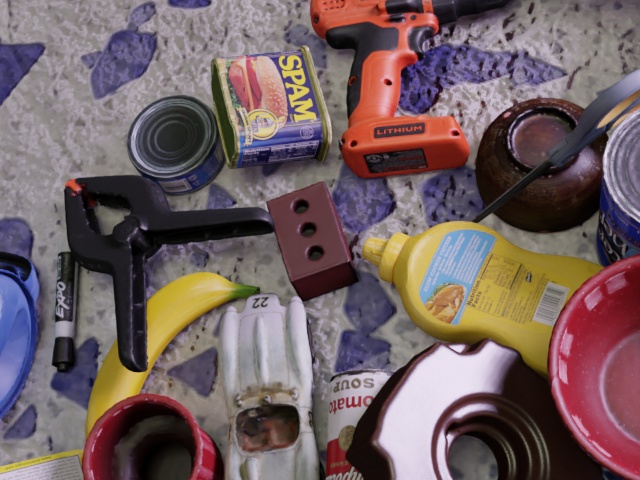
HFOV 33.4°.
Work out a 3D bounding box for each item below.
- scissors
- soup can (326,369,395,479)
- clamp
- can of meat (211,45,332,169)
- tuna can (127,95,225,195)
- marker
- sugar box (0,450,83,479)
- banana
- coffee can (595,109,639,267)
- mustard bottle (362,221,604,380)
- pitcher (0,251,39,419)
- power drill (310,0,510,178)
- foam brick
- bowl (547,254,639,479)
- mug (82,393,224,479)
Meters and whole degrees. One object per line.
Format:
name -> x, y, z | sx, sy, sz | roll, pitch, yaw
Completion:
scissors -> 0.174, -0.067, 0.763 | 0.202, 0.096, 0.016 | -37, -104, 24
soup can -> 0.038, 0.154, 0.791 | 0.069, 0.068, 0.102 | -5, -114, 17
clamp -> -0.143, -0.005, 0.891 | 0.164, 0.036, 0.210 | -42, -130, -6
can of meat -> -0.044, -0.113, 0.913 | 0.083, 0.057, 0.102 | -8, -116, -14
tuna can -> -0.127, -0.085, 0.948 | 0.086, 0.033, 0.086 | -5, -113, 11
marker -> -0.218, 0.055, 0.917 | 0.020, 0.020, 0.121 | -10, -114, 15
sugar box -> -0.201, 0.252, 0.799 | 0.093, 0.048, 0.176 | -10, -116, -24
banana -> -0.137, 0.094, 0.872 | 0.070, 0.037, 0.197 | 35, -101, 26
coffee can -> 0.255, -0.023, 0.777 | 0.103, 0.140, 0.103 | -5, -114, 11
mustard bottle -> 0.121, 0.037, 0.827 | 0.192, 0.058, 0.096 | 21, -107, 19
pitcher -> -0.366, 0.065, 0.897 | 0.243, 0.149, 0.145 | 10, -93, 20
power drill -> 0.084, -0.151, 0.917 | 0.184, 0.057, 0.187 | -8, -117, 13
foam brick -> -0.006, 0.001, 0.874 | 0.053, 0.051, 0.078 | -20, -115, 3
bowl -> 0.233, 0.091, 0.707 | 0.162, 0.055, 0.162 | -5, -114, 11
mug -> -0.113, 0.178, 0.807 | 0.117, 0.081, 0.093 | 35, -101, 23
